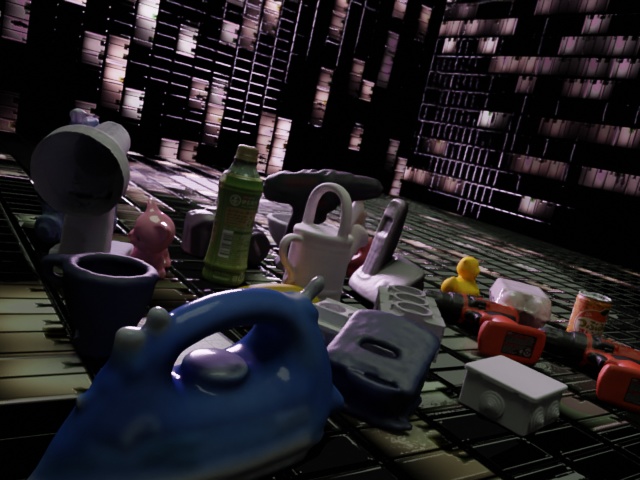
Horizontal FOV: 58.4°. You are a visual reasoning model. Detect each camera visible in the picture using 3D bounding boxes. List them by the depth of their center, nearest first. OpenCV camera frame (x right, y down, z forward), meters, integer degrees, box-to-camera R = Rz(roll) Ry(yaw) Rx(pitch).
[{"bbox_3d":[-0.164,-0.012,1.068,0.144,0.101,0.136,4,13,-40],"label":"camera"}]

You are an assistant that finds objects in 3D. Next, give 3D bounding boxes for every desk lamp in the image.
[{"bbox_3d":[-0.329,-0.064,0.827,0.118,0.213,0.203,11,10,-8],"label":"desk lamp"}]

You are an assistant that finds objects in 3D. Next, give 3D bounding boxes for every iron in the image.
[{"bbox_3d":[-0.085,0.100,0.437,0.118,0.141,0.259,21,13,37],"label":"iron"}]

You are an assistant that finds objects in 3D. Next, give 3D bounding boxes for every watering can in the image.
[{"bbox_3d":[0.007,0.003,0.934,0.100,0.194,0.173,17,11,22],"label":"watering can"}]

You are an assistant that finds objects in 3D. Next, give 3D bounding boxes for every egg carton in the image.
[{"bbox_3d":[0.379,0.123,1.093,0.107,0.069,0.150,14,10,7],"label":"egg carton"}]

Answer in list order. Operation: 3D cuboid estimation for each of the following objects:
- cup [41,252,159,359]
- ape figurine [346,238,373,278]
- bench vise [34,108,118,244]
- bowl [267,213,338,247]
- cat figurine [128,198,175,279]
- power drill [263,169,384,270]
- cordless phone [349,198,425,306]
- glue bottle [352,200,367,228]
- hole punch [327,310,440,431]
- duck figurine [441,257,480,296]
[{"bbox_3d":[-0.229,0.066,0.577,0.117,0.095,0.092,13,10,2],"label":"cup"},{"bbox_3d":[0.086,0.039,1.124,0.078,0.092,0.076,7,11,-28],"label":"ape figurine"},{"bbox_3d":[-0.406,-0.112,0.978,0.121,0.220,0.207,11,10,-11],"label":"bench vise"},{"bbox_3d":[-0.041,-0.005,1.257,0.167,0.075,0.167,12,10,-2],"label":"bowl"},{"bbox_3d":[-0.255,-0.006,0.876,0.067,0.118,0.127,10,10,-14],"label":"cat figurine"},{"bbox_3d":[-0.008,-0.037,1.095,0.229,0.208,0.076,16,11,16],"label":"power drill"},{"bbox_3d":[0.127,0.025,0.988,0.094,0.185,0.147,8,11,-26],"label":"cordless phone"},{"bbox_3d":[0.081,-0.045,1.347,0.037,0.173,0.078,21,13,39],"label":"glue bottle"},{"bbox_3d":[0.062,0.131,0.597,0.108,0.091,0.101,17,11,22],"label":"hole punch"},{"bbox_3d":[0.303,0.077,1.203,0.077,0.086,0.105,22,13,41],"label":"duck figurine"}]
